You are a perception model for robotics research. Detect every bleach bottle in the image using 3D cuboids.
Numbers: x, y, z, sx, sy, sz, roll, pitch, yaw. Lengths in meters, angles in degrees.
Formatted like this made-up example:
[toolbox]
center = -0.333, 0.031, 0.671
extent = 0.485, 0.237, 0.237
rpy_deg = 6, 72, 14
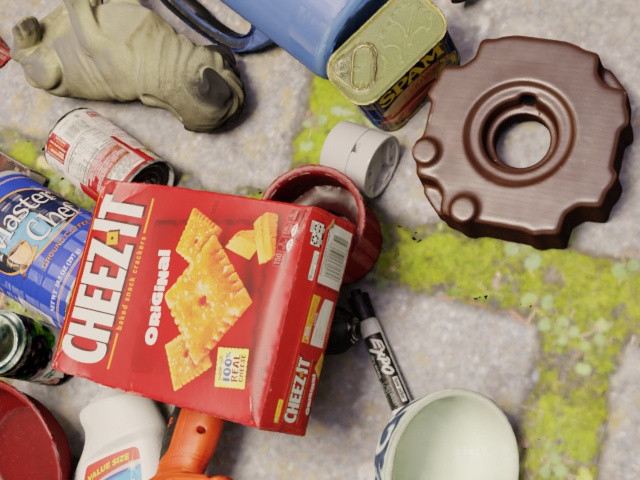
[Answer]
[bleach bottle]
center = -0.170, 0.231, 0.893
extent = 0.103, 0.068, 0.251
rpy_deg = -13, 72, 15

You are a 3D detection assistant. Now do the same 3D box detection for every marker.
[marker]
center = 0.051, 0.095, 0.871
extent = 0.020, 0.020, 0.121
rpy_deg = -26, 71, 11

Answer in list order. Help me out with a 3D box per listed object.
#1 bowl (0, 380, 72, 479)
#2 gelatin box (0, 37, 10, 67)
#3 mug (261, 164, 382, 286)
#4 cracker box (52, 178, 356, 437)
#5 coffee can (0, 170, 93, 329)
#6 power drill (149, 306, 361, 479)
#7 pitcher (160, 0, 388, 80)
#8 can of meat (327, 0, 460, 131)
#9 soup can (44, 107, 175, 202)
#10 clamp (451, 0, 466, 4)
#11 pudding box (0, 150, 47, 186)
[bowl]
center = -0.269, 0.194, 0.924
extent = 0.162, 0.055, 0.162
rpy_deg = 2, 95, 28
[gelatin box]
center = -0.353, -0.214, 1.049
extent = 0.030, 0.073, 0.089
rpy_deg = -45, 68, 4
[mug]
center = -0.006, 0.001, 0.878
extent = 0.117, 0.081, 0.093
rpy_deg = -41, 69, 6
[cracker box]
center = -0.094, 0.046, 0.819
extent = 0.214, 0.072, 0.164
rpy_deg = 9, 81, 33
[coffee can]
center = -0.238, 0.013, 0.942
extent = 0.140, 0.102, 0.103
rpy_deg = 27, 87, 22
[power drill]
center = -0.063, 0.136, 0.854
extent = 0.185, 0.057, 0.187
rpy_deg = -6, 55, 25
[pitcher]
center = -0.049, -0.243, 0.934
extent = 0.145, 0.149, 0.243
rpy_deg = -43, 71, -11
[can of meat]
center = 0.065, -0.145, 0.887
extent = 0.102, 0.084, 0.057
rpy_deg = -43, 69, 5
[soup can]
center = -0.191, -0.067, 0.964
extent = 0.102, 0.068, 0.068
rpy_deg = 35, 90, 23
[clamp]
center = 0.135, -0.296, 0.923
extent = 0.120, 0.039, 0.171
rpy_deg = 43, 87, 18
[pudding box]
center = -0.324, -0.032, 1.016
extent = 0.090, 0.039, 0.113
rpy_deg = 28, 87, 23
